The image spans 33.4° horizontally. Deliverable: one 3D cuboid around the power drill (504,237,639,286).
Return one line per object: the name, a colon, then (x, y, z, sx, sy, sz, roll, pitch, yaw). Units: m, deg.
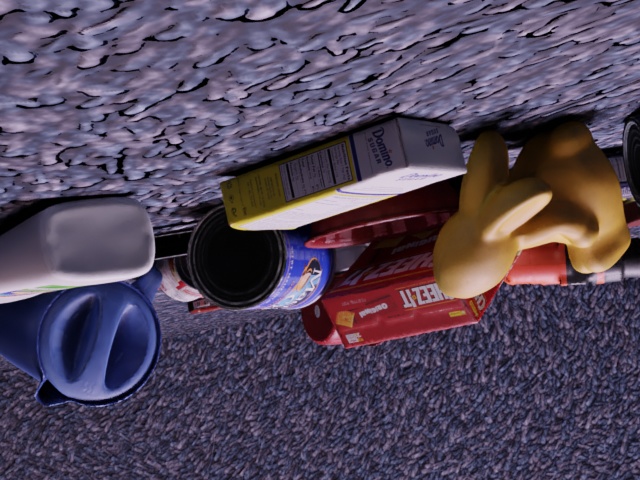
power drill: (0.300, 0.016, 1.223, 0.184, 0.057, 0.187, -2, -177, 11)

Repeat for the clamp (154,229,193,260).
clamp: (-0.212, 0.015, 1.052, 0.210, 0.036, 0.164, -12, 175, 30)

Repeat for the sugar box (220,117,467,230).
sugar box: (0.017, -0.050, 0.844, 0.177, 0.048, 0.093, -20, 169, 34)

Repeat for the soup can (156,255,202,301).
soup can: (-0.137, 0.028, 1.158, 0.068, 0.068, 0.102, -8, 173, -21)

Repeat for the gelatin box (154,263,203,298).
gelatin box: (-0.172, 0.051, 1.341, 0.073, 0.030, 0.089, 14, -176, 27)

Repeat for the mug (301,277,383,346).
mug: (0.035, 0.078, 1.300, 0.081, 0.093, 0.117, -1, 138, -34)

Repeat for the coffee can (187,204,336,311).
coffee can: (-0.054, 0.018, 1.052, 0.103, 0.103, 0.140, -13, 173, 19)

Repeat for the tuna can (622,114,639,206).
tuna can: (0.296, -0.071, 0.943, 0.034, 0.086, 0.086, -9, 174, 1)

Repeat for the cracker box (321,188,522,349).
cracker box: (0.121, 0.019, 1.133, 0.164, 0.072, 0.213, -16, -161, 37)

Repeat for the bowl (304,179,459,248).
bowl: (0.059, -0.034, 0.997, 0.162, 0.055, 0.162, -11, 173, -1)

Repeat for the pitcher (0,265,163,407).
pitcher: (-0.275, 0.094, 1.183, 0.149, 0.145, 0.243, -3, -177, -31)

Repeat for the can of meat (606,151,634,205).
can of meat: (0.285, -0.060, 1.155, 0.084, 0.057, 0.102, -7, 172, -12)

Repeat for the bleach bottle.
bleach bottle: (-0.247, 0.020, 0.936, 0.102, 0.068, 0.251, -6, 174, -37)

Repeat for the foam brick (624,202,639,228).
foam brick: (0.360, -0.056, 1.210, 0.051, 0.078, 0.053, -6, 172, -23)
